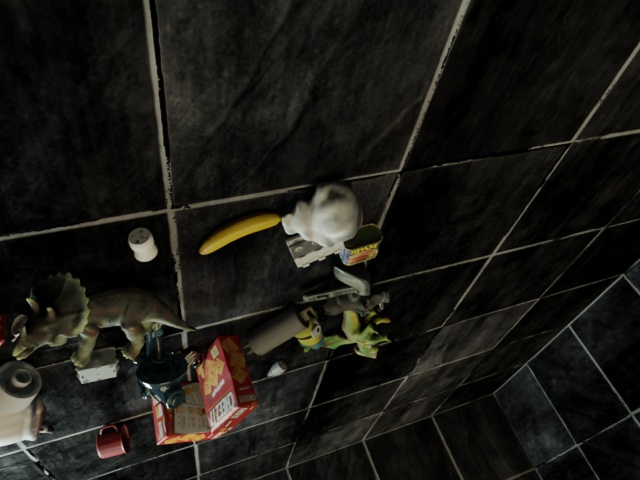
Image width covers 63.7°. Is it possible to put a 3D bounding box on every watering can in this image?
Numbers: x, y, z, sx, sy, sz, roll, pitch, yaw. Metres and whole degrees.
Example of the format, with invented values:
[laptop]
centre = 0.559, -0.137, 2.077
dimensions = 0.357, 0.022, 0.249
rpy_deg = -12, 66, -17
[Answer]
[watering can]
centre = -0.784, 0.424, 1.239
dimensions = 0.224, 0.106, 0.340
rpy_deg = 1, 139, -36

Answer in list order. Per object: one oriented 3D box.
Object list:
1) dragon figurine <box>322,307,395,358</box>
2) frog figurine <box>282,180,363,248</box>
[dragon figurine]
centre = 0.093, 0.303, 1.661
dimensions = 0.240, 0.125, 0.405
rpy_deg = -30, 139, 24
[frog figurine]
centre = 0.003, -0.054, 1.071
dimensions = 0.160, 0.124, 0.135
rpy_deg = -3, 110, -15
